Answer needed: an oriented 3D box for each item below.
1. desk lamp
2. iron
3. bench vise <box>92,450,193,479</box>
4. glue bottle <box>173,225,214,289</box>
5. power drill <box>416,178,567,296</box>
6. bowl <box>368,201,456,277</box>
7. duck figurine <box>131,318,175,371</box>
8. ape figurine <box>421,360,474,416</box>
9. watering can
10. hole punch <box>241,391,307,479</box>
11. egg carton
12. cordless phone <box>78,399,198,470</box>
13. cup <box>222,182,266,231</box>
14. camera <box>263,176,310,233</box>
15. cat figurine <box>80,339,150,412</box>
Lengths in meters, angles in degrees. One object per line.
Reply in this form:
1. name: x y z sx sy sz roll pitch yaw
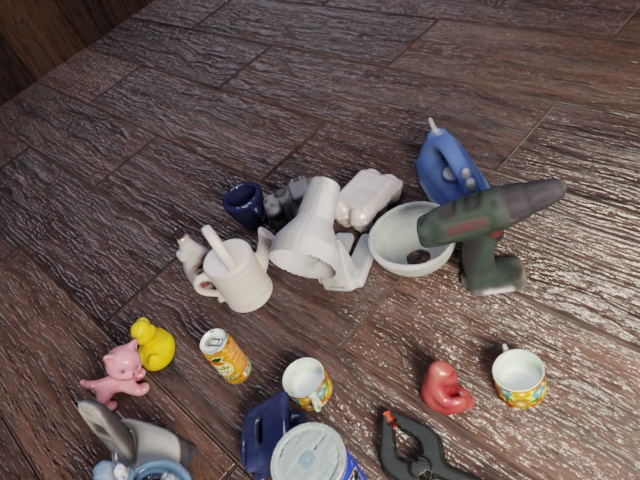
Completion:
1. desk lamp: 0.010 0.004 1.043 0.117 0.214 0.203 4 50 27
2. iron: 0.266 -0.125 1.105 0.118 0.142 0.257 -23 43 2
3. bench vise: -0.277 0.373 0.809 0.207 0.220 0.121 -16 44 9
4. glue bottle: -0.255 0.033 1.162 0.078 0.173 0.037 -39 45 -15
5. power drill: 0.280 -0.003 0.932 0.229 0.209 0.075 -10 45 15
6. bowl: 0.177 0.011 1.063 0.167 0.075 0.167 -12 45 13
7. duck figurine: -0.330 0.194 1.104 0.077 0.086 0.104 -28 43 -3
8. ape figurine: 0.184 0.213 0.851 0.076 0.092 0.078 -8 46 17
9. watering can: -0.166 0.040 1.101 0.100 0.194 0.173 24 61 39
10. hole punch: -0.077 0.303 0.882 0.101 0.091 0.108 -17 44 9
11. egg carton: 0.098 -0.084 1.194 0.107 0.070 0.150 23 61 38
12. cordless phone: -0.291 0.317 0.895 0.147 0.185 0.094 3 50 26
13. cup: -0.150 -0.062 1.264 0.092 0.095 0.117 -39 45 -15
14. camera: -0.042 -0.060 1.210 0.143 0.101 0.136 -22 43 3
15. cat figurine: -0.375 0.243 1.053 0.128 0.118 0.067 -30 43 -5
